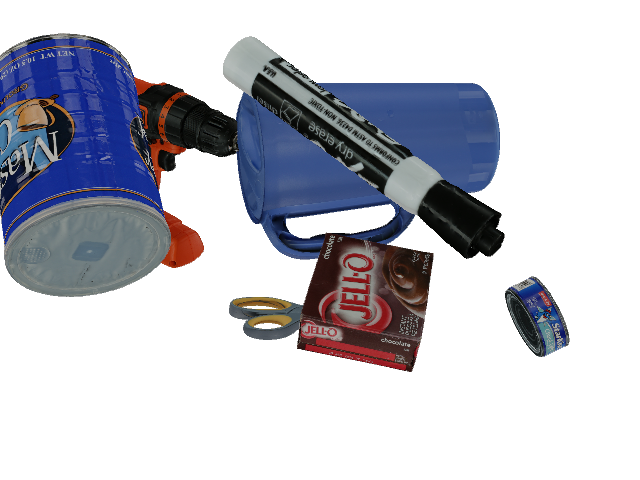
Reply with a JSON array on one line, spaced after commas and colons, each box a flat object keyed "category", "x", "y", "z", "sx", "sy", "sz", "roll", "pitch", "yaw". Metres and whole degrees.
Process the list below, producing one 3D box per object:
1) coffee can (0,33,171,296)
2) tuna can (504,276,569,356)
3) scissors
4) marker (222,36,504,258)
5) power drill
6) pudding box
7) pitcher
[{"category": "coffee can", "x": -0.161, "y": -0.049, "z": 0.699, "sx": 0.102, "sy": 0.140, "sz": 0.103, "roll": -13, "pitch": -31, "yaw": -8}, {"category": "tuna can", "x": 0.239, "y": 0.085, "z": 1.183, "sx": 0.033, "sy": 0.086, "sz": 0.086, "roll": -25, "pitch": 2, "yaw": -5}, {"category": "scissors", "x": -0.003, "y": 0.088, "z": 1.193, "sx": 0.201, "sy": 0.016, "sz": 0.096, "roll": 4, "pitch": 22, "yaw": -1}, {"category": "marker", "x": 0.014, "y": -0.033, "z": 0.373, "sx": 0.121, "sy": 0.020, "sz": 0.020, "roll": 38, "pitch": 16, "yaw": 22}, {"category": "power drill", "x": -0.157, "y": -0.069, "z": 1.104, "sx": 0.185, "sy": 0.188, "sz": 0.057, "roll": 25, "pitch": 35, "yaw": 29}, {"category": "pudding box", "x": 0.036, "y": 0.046, "z": 0.823, "sx": 0.090, "sy": 0.039, "sz": 0.113, "roll": 12, "pitch": 34, "yaw": 4}, {"category": "pitcher", "x": 0.045, "y": -0.081, "z": 1.024, "sx": 0.242, "sy": 0.149, "sz": 0.145, "roll": -5, "pitch": 28, "yaw": -14}]
